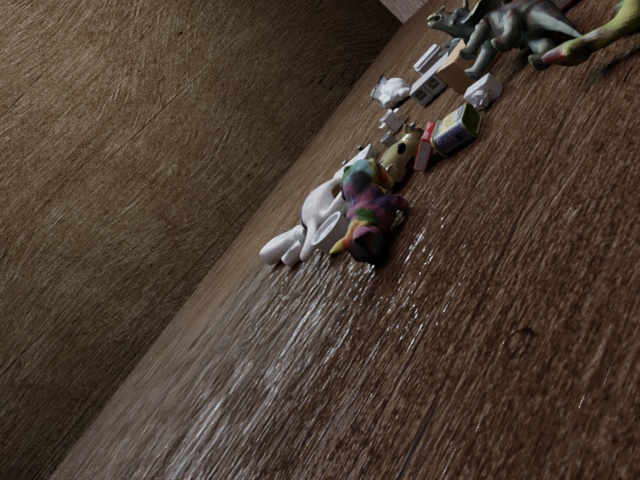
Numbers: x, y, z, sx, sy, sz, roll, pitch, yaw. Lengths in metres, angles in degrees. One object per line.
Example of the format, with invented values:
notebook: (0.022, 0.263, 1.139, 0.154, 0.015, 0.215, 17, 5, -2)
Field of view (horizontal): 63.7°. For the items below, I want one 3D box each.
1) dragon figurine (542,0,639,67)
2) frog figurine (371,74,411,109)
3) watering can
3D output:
dragon figurine: (0.514, -0.388, 0.744, 0.407, 0.122, 0.245, -37, 8, 13)
frog figurine: (0.287, -0.551, 1.935, 0.160, 0.120, 0.140, 18, 53, 37)
watering can: (0.004, -0.074, 1.476, 0.353, 0.103, 0.222, -57, 14, -22)
